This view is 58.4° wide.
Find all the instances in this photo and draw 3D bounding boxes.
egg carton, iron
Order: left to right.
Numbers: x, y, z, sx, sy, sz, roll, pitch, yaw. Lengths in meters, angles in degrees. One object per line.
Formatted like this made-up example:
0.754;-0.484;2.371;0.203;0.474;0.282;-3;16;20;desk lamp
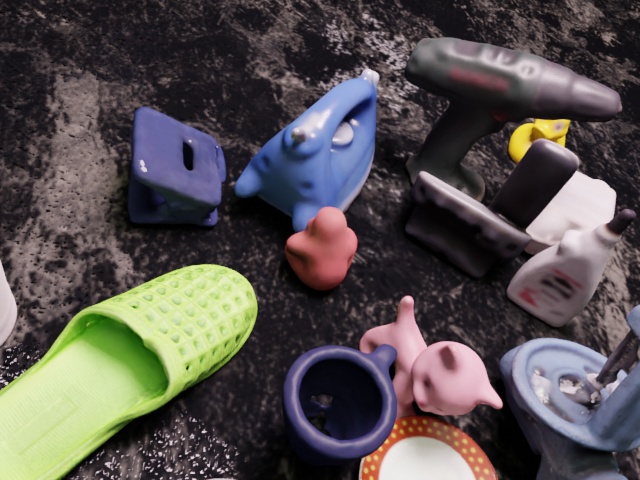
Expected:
0.016;-0.128;0.662;0.118;0.141;0.259;32;50;8;iron
0.314;-0.032;0.730;0.107;0.069;0.150;27;50;5;egg carton

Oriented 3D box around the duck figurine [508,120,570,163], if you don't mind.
0.327;-0.157;0.821;0.105;0.086;0.077;-31;67;-34;duck figurine

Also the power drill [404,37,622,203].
0.196;-0.136;0.682;0.229;0.208;0.076;26;50;3;power drill

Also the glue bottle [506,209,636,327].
0.270;0.024;0.603;0.078;0.173;0.037;30;50;7;glue bottle

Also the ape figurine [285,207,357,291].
0.005;0.002;0.588;0.078;0.092;0.076;8;51;-12;ape figurine

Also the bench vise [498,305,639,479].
0.244;0.149;0.465;0.122;0.219;0.207;-12;57;-25;bench vise

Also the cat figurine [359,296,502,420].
0.100;0.110;0.516;0.067;0.117;0.127;-13;58;-26;cat figurine

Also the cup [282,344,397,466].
0.015;0.140;0.480;0.091;0.095;0.118;41;52;16;cup

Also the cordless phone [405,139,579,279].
0.185;-0.059;0.633;0.147;0.185;0.094;30;50;7;cordless phone

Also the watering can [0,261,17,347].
-0.295;0.006;0.421;0.101;0.194;0.172;-12;57;-25;watering can

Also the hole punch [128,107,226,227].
-0.149;-0.078;0.603;0.101;0.091;0.108;1;53;-17;hole punch
